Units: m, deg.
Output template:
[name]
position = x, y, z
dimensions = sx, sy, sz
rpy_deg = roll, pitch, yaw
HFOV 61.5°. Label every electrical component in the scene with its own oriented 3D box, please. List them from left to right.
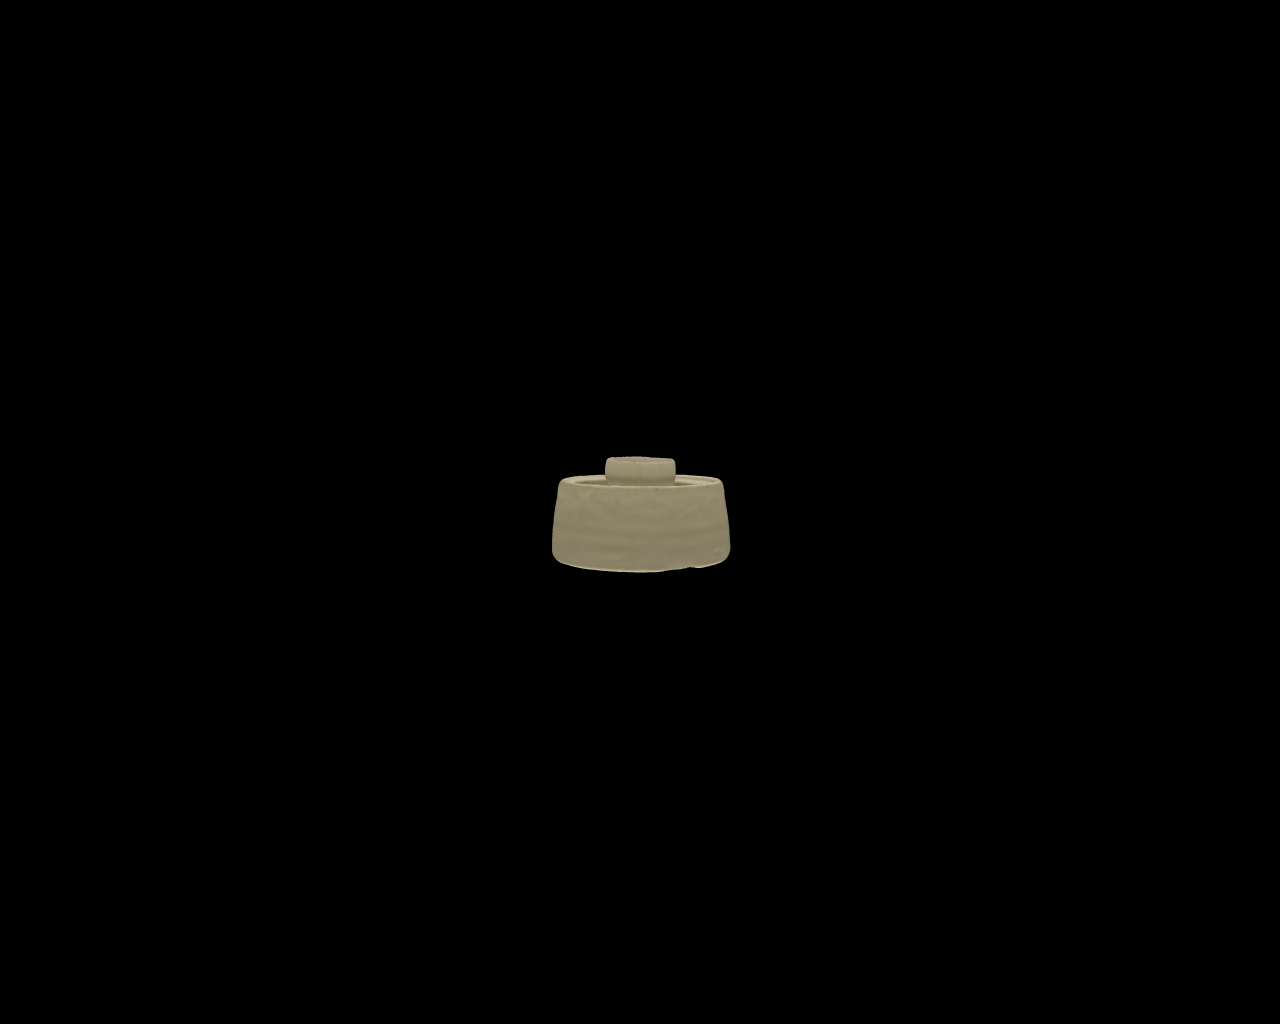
[electrical component]
position = 0.001, -0.003, 0.650
dimensions = 0.108, 0.060, 0.108
rpy_deg = 0, 7, 0
